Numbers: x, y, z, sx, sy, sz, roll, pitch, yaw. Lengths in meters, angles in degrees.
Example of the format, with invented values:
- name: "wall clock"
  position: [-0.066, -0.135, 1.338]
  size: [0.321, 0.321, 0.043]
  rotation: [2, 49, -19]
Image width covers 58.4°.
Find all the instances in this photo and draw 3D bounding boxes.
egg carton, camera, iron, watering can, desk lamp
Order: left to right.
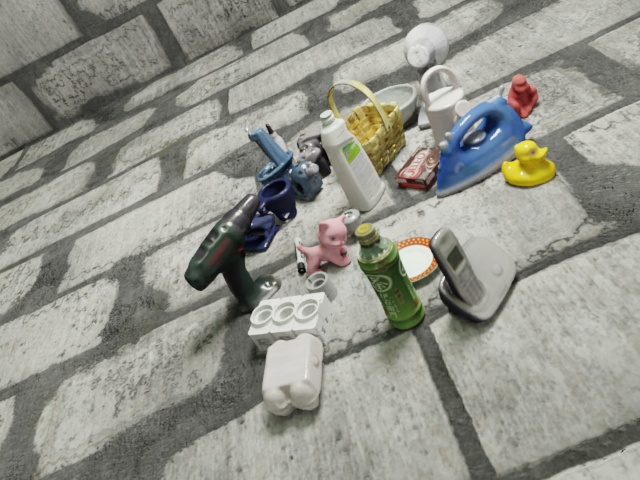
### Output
- name: "egg carton"
  position: [-0.045, 0.237, 1.014]
  size: [0.107, 0.070, 0.150]
  rotation: [-18, 36, 16]
- name: "camera"
  position: [0.011, -0.251, 1.561]
  size: [0.136, 0.101, 0.143]
  rotation: [-16, 37, 19]
- name: "desk lamp"
  position: [0.288, -0.441, 1.504]
  size: [0.117, 0.214, 0.203]
  rotation: [-12, 39, 24]
- name: "watering can"
  position: [0.303, -0.322, 1.361]
  size: [0.101, 0.194, 0.172]
  rotation: [-45, 38, -21]
- name: "iron"
  position: [0.335, -0.219, 1.255]
  size: [0.258, 0.142, 0.118]
  rotation: [-38, 36, -12]

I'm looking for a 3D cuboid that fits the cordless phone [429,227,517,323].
- name: "cordless phone"
  position: [0.250, 0.033, 0.960]
  size: [0.093, 0.185, 0.148]
  rotation: [8, 50, 41]

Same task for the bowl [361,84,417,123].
- name: "bowl"
  position: [0.198, -0.356, 1.584]
  size: [0.167, 0.075, 0.167]
  rotation: [-19, 36, 15]

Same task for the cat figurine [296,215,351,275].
- name: "cat figurine"
  position: [0.011, 0.004, 1.224]
  size: [0.127, 0.118, 0.067]
  rotation: [-26, 35, 6]

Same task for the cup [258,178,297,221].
- name: "cup"
  position: [-0.104, -0.085, 1.440]
  size: [0.091, 0.095, 0.118]
  rotation: [6, 48, 40]

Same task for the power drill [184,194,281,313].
- name: "power drill"
  position: [-0.172, 0.044, 1.225]
  size: [0.075, 0.209, 0.230]
  rotation: [17, 55, 46]

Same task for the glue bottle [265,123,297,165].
- name: "glue bottle"
  position: [-0.107, -0.248, 1.578]
  size: [0.037, 0.173, 0.078]
  rotation: [-24, 35, 8]

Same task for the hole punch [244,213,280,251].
- name: "hole punch"
  position: [-0.171, -0.034, 1.426]
  size: [0.108, 0.091, 0.101]
  rotation: [-3, 43, 33]

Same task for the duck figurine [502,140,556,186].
- name: "duck figurine"
  position: [0.421, -0.163, 1.172]
  size: [0.104, 0.086, 0.077]
  rotation: [-2, 43, 34]

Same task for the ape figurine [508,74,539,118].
- name: "ape figurine"
  position: [0.477, -0.349, 1.362]
  size: [0.077, 0.092, 0.076]
  rotation: [-24, 35, 8]

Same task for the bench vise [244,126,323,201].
- name: "bench vise"
  position: [-0.094, -0.211, 1.480]
  size: [0.206, 0.220, 0.121]
  rotation: [-8, 40, 28]
